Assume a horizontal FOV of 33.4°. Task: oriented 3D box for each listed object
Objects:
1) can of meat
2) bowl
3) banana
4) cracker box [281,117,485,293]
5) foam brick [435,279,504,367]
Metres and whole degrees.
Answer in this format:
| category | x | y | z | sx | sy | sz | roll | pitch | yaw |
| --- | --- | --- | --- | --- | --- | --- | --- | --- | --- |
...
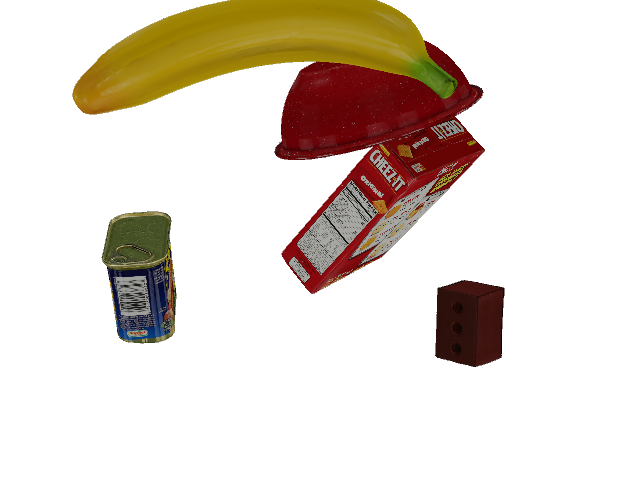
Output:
| category | x | y | z | sx | sy | sz | roll | pitch | yaw |
| --- | --- | --- | --- | --- | --- | --- | --- | --- | --- |
| can of meat | -0.161 | 0.034 | 0.970 | 0.057 | 0.084 | 0.102 | -4 | 28 | -3 |
| bowl | 0.035 | -0.112 | 0.793 | 0.162 | 0.055 | 0.162 | -17 | 15 | 4 |
| banana | -0.030 | -0.101 | 0.558 | 0.197 | 0.037 | 0.069 | -5 | 44 | -9 |
| cracker box | 0.070 | -0.045 | 1.249 | 0.163 | 0.072 | 0.214 | -25 | -19 | -51 |
| foam brick | 0.155 | 0.086 | 1.110 | 0.053 | 0.078 | 0.051 | 10 | 16 | 40 |
